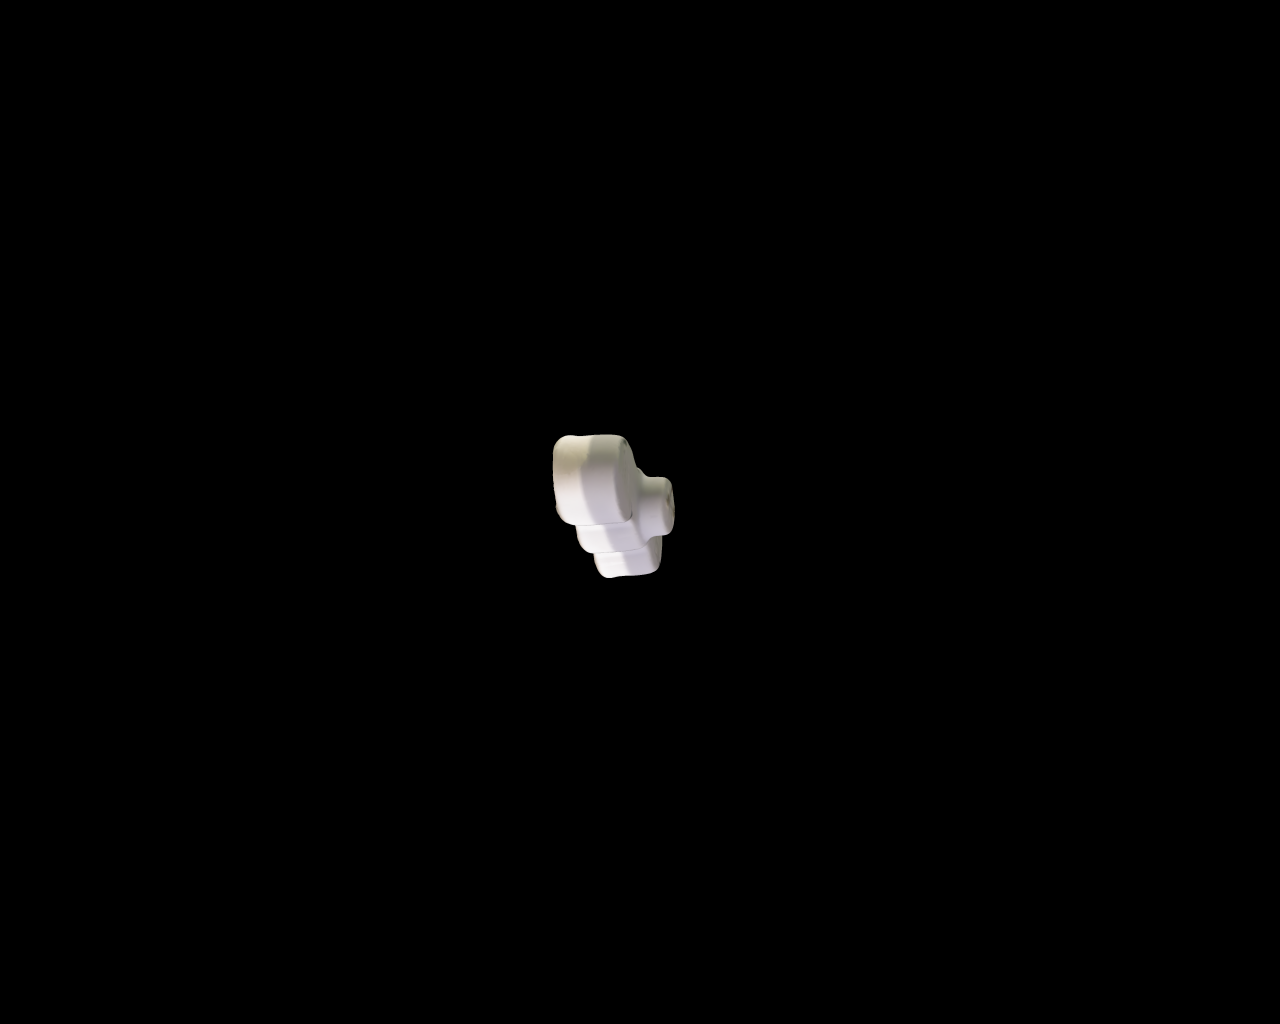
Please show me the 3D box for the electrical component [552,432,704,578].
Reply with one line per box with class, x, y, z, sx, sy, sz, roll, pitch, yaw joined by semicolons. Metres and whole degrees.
electrical component;0.001;-0.003;0.650;0.074;0.052;0.138;-5;-24;10
